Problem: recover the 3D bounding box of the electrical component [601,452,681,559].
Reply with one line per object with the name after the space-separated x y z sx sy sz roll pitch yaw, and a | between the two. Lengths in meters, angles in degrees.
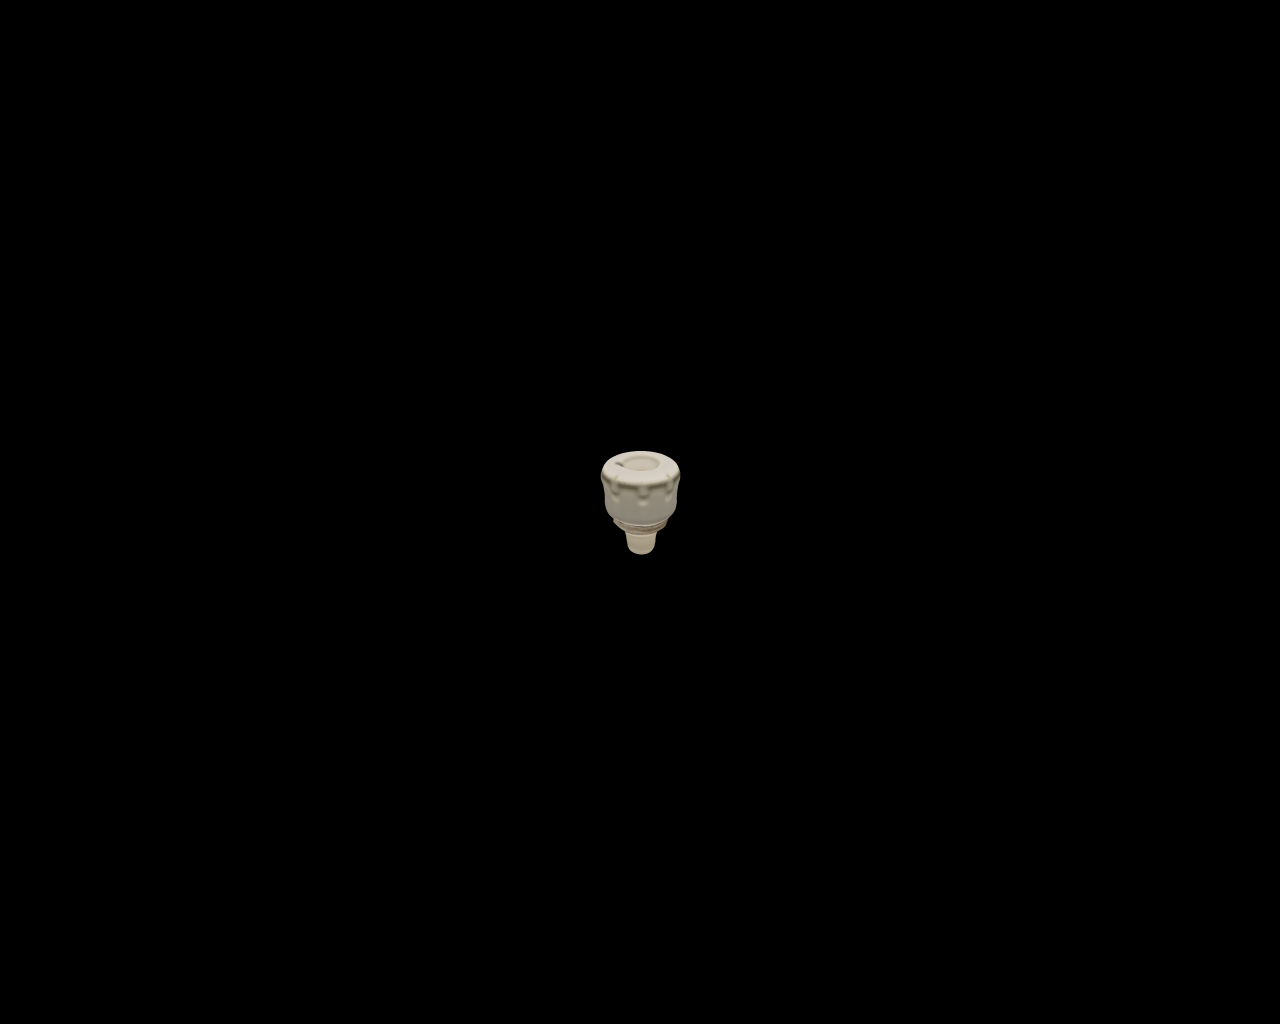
0.001 -0.003 0.650 0.048 0.062 0.048 0 27 0 | electrical component
